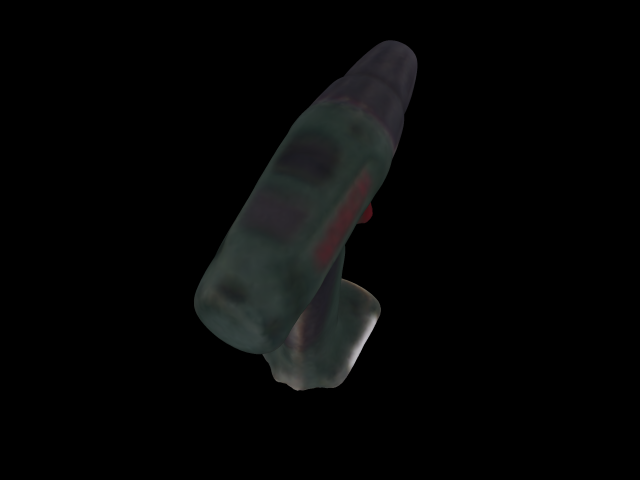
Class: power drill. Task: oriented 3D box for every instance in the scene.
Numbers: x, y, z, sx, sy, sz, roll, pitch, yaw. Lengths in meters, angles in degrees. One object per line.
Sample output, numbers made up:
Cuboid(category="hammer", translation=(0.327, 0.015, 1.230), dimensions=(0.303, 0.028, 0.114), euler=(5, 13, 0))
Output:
Cuboid(category="power drill", translation=(0.004, 0.001, 0.400), dimensions=(0.075, 0.208, 0.230), euler=(20, 50, 18))
